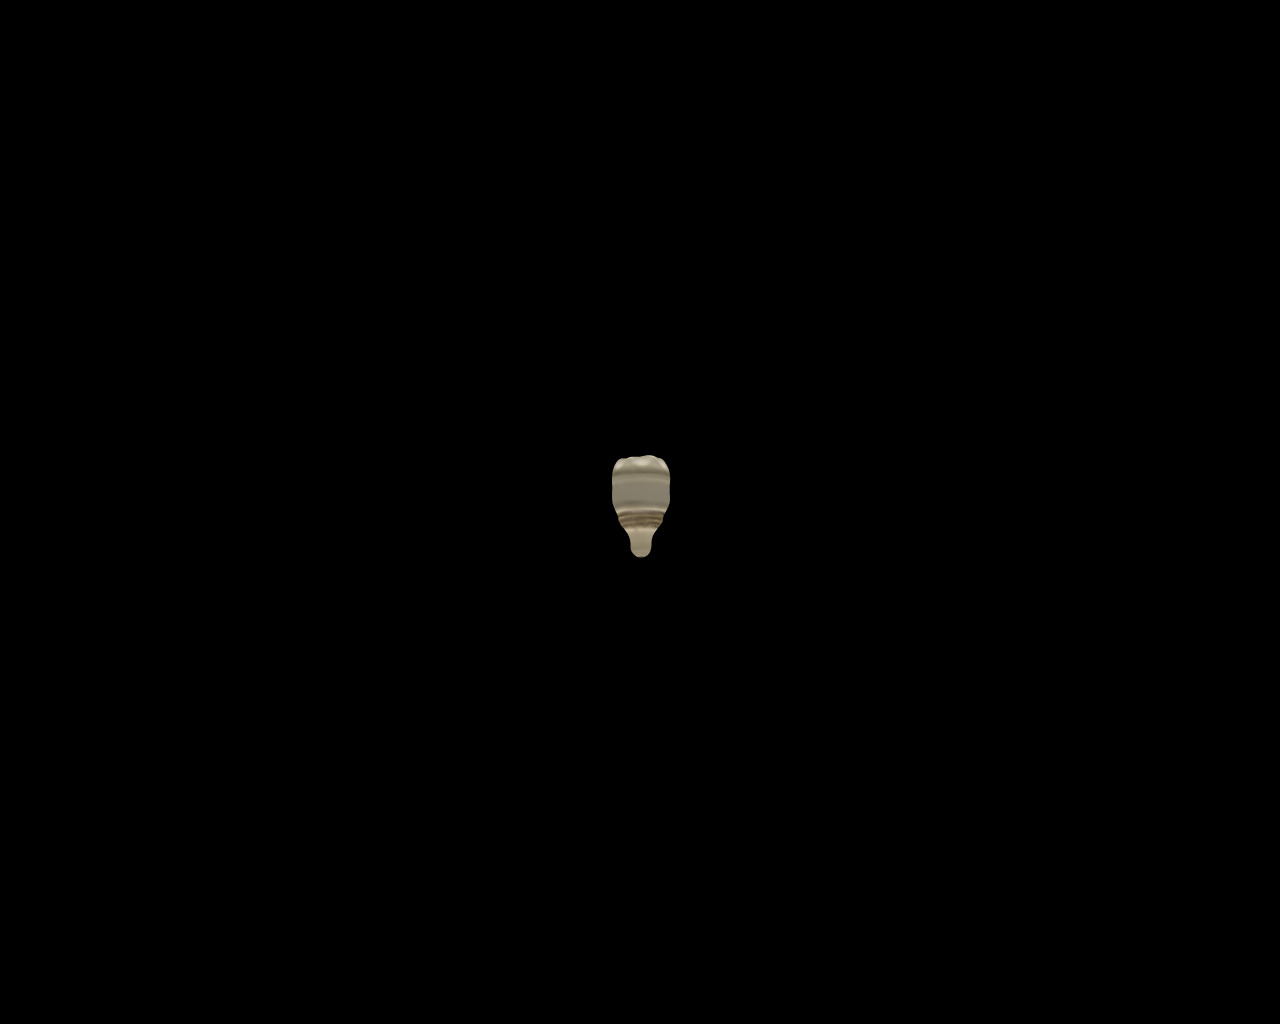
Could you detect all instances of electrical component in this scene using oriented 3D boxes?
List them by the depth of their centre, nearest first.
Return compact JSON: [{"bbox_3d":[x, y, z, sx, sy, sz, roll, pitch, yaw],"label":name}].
[{"bbox_3d":[0.001,-0.003,0.650,0.035,0.061,0.035,0,-7,0],"label":"electrical component"}]
